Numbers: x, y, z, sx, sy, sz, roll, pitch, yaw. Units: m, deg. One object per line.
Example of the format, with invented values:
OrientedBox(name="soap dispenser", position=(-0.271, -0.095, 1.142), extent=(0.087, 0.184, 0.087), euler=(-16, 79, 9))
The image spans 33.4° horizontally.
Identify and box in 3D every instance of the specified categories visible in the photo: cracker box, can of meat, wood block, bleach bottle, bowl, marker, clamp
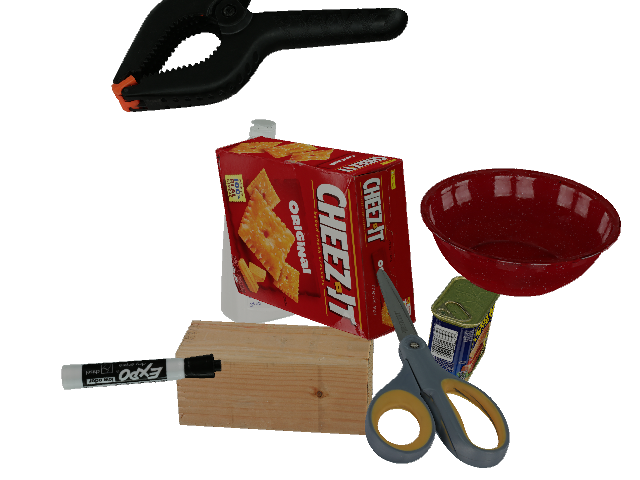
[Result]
OrientedBox(name="cracker box", position=(-0.009, -0.008, 1.054), extent=(0.071, 0.164, 0.214), euler=(-21, 23, -35))
OrientedBox(name="can of meat", position=(0.156, 0.101, 1.187), extent=(0.057, 0.084, 0.102), euler=(18, 30, 19))
OrientedBox(name="wood block", position=(-0.048, 0.150, 1.175), extent=(0.206, 0.091, 0.090), euler=(2, 22, 6))
OrientedBox(name="bleach bottle", position=(-0.070, -0.025, 1.318), extent=(0.102, 0.251, 0.068), euler=(-11, 25, -35))
OrientedBox(name="bowl", position=(0.161, -0.001, 0.879), extent=(0.162, 0.055, 0.162), euler=(1, 30, -1))
OrientedBox(name="marker", position=(-0.137, 0.101, 0.821), extent=(0.121, 0.020, 0.020), euler=(-4, 0, -4))
OrientedBox(name="clamp", position=(-0.053, -0.154, 0.773), extent=(0.210, 0.165, 0.036), euler=(-41, -23, -10))

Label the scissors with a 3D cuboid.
OrientedBox(name="scissors", position=(0.048, 0.082, 0.705), extent=(0.096, 0.016, 0.202), euler=(-12, 36, -24))
